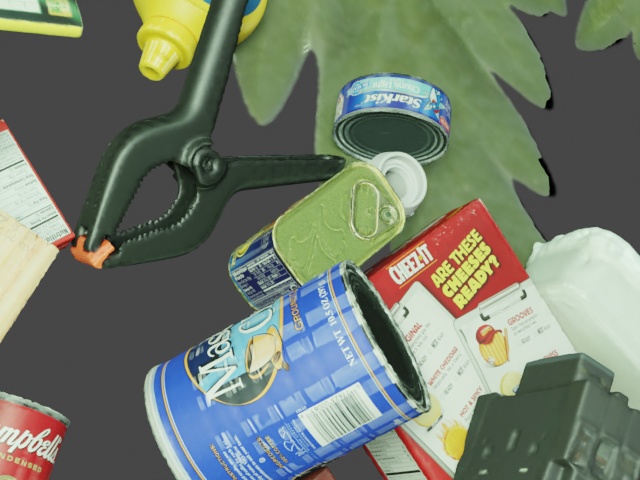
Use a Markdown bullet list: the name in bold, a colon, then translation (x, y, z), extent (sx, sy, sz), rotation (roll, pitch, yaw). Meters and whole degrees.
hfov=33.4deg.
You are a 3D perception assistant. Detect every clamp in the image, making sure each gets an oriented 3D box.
- **clamp**: translation (-0.075, -0.049, 0.714), extent (0.209, 0.036, 0.164), rotation (-51, 124, -19)

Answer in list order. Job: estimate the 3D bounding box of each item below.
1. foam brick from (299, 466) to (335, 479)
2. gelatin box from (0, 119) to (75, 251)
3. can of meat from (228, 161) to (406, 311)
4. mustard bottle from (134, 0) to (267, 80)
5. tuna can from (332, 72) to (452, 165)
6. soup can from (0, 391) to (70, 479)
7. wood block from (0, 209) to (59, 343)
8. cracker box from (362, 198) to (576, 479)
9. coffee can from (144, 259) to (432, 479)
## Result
- **foam brick**: translation (-0.018, 0.180, 0.668), extent (0.051, 0.078, 0.053), rotation (-37, 96, -33)
- **gelatin box**: translation (-0.205, -0.019, 0.653), extent (0.073, 0.030, 0.089), rotation (-32, 92, -34)
- **can of meat**: translation (-0.005, 0.001, 0.724), extent (0.102, 0.084, 0.057), rotation (-39, 95, -32)
- **mustard bottle**: translation (-0.079, -0.190, 0.756), extent (0.096, 0.058, 0.191), rotation (33, 63, -17)
- **tuna can**: translation (0.053, -0.087, 0.782), extent (0.086, 0.086, 0.033), rotation (18, 66, -23)
- **soup can**: translation (-0.188, 0.140, 0.592), extent (0.068, 0.069, 0.102), rotation (24, 66, -21)
- **wood block**: translation (-0.230, 0.072, 0.531), extent (0.090, 0.091, 0.206), rotation (37, 58, -18)
- **cracker box**: translation (0.102, 0.105, 0.760), extent (0.164, 0.072, 0.213), rotation (-35, 93, -31)
- **coffee can**: translation (-0.019, 0.089, 0.641), extent (0.140, 0.102, 0.103), rotation (-30, 91, 10)
